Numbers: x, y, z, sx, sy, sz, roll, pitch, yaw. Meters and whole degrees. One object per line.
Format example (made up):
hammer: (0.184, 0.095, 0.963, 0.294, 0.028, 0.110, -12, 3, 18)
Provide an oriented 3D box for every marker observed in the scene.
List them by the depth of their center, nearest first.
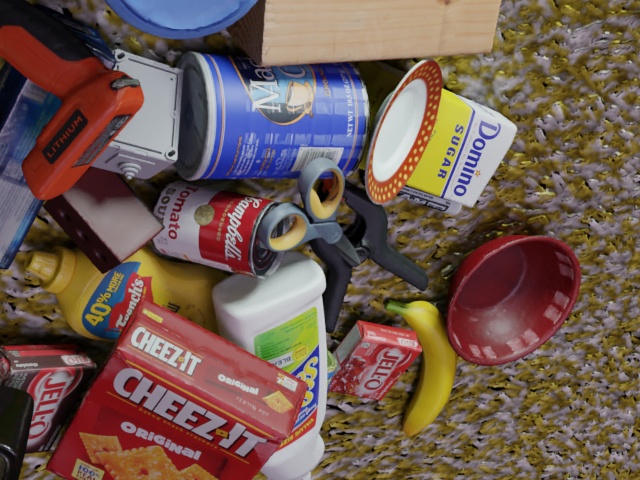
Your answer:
marker: (0.088, -0.047, 1.036, 0.120, 0.020, 0.020, 16, 113, -33)

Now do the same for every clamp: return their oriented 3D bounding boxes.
clamp: (0.044, 0.008, 1.038, 0.120, 0.039, 0.171, -20, 128, -15)

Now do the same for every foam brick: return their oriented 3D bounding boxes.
foam brick: (-0.178, -0.019, 0.876, 0.078, 0.053, 0.051, 50, 59, -10)

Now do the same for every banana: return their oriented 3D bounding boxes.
banana: (0.115, 0.135, 1.162, 0.070, 0.037, 0.198, -3, 124, 11)

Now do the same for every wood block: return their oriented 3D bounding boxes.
wood block: (0.036, -0.201, 0.865, 0.205, 0.090, 0.091, -7, 122, -22)

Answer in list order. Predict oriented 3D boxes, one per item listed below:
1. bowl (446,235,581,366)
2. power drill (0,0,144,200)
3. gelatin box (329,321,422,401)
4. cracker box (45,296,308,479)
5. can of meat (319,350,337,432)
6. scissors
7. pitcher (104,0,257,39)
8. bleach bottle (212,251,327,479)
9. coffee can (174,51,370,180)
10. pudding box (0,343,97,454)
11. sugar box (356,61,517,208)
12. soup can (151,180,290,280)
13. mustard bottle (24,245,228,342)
bowl: (0.193, 0.053, 1.130, 0.162, 0.055, 0.162, -13, 125, -19)
power drill: (-0.232, -0.119, 0.750, 0.187, 0.057, 0.185, 45, 106, 0)
gelatin box: (0.052, 0.126, 1.109, 0.073, 0.030, 0.089, 15, 129, -28)
cracker box: (-0.133, 0.168, 0.952, 0.164, 0.072, 0.214, 28, 133, -9)
can of meat: (-0.040, 0.151, 1.080, 0.101, 0.057, 0.084, 3, 118, -27)
scissors: (-0.006, 0.001, 0.921, 0.096, 0.016, 0.202, -39, 153, -16)
pitcher: (-0.099, -0.220, 0.687, 0.149, 0.243, 0.145, -11, 128, -12)
bleach bottle: (-0.032, 0.138, 1.005, 0.102, 0.068, 0.251, -24, 127, -20)
coffee can: (-0.044, -0.101, 0.883, 0.140, 0.103, 0.103, -2, 121, -25)
pudding box: (-0.265, 0.144, 0.958, 0.089, 0.039, 0.114, 4, 128, -48)
sugar box: (0.093, -0.097, 0.989, 0.176, 0.048, 0.093, 17, 112, -32)
soup can: (-0.086, -0.010, 0.913, 0.068, 0.102, 0.068, -45, 141, -52)
mustard bottle: (-0.172, 0.047, 0.947, 0.191, 0.058, 0.096, 24, 107, -35)
